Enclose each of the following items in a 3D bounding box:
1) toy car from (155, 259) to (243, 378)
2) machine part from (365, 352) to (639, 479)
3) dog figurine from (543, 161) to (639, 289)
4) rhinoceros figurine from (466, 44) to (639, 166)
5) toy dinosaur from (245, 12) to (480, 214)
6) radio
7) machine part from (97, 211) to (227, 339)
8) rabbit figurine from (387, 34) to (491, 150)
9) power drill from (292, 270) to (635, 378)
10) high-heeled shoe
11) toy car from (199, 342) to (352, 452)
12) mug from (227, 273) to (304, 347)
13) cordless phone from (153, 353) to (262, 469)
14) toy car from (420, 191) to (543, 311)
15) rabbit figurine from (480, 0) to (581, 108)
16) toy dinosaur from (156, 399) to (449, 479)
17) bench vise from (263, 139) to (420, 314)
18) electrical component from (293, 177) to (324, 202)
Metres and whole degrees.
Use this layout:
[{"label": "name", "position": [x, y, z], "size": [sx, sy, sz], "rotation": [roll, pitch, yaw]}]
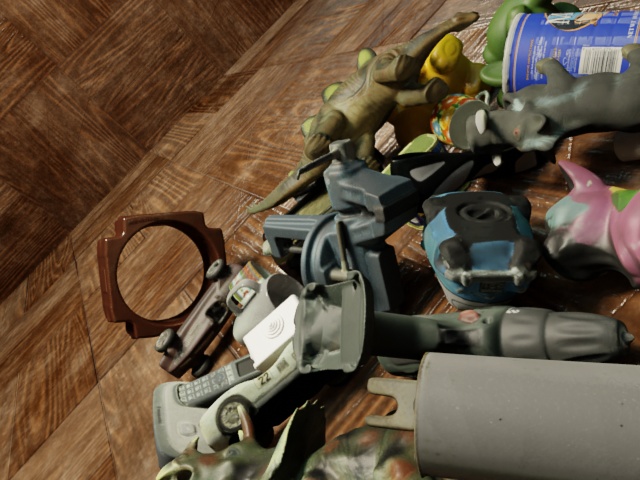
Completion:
[{"label": "toy car", "position": [-0.175, 0.123, 0.849], "size": [0.053, 0.089, 0.202], "rotation": [-5, 45, 54]}, {"label": "machine part", "position": [0.145, 0.110, 0.317], "size": [0.243, 0.079, 0.079], "rotation": [1, 46, 19]}, {"label": "dog figurine", "position": [0.287, -0.021, 0.424], "size": [0.191, 0.108, 0.219], "rotation": [-41, 25, 7]}, {"label": "rhinoceros figurine", "position": [0.248, -0.128, 0.550], "size": [0.190, 0.073, 0.112], "rotation": [-5, 52, 32]}, {"label": "toy dinosaur", "position": [0.038, -0.167, 0.801], "size": [0.471, 0.105, 0.199], "rotation": [-40, 25, 20]}, {"label": "radio", "position": [0.026, -0.034, 0.814], "size": [0.229, 0.073, 0.131], "rotation": [-42, 28, 6]}, {"label": "machine part", "position": [-0.263, 0.055, 0.907], "size": [0.201, 0.200, 0.087], "rotation": [-7, 1, -30]}, {"label": "rabbit figurine", "position": [0.161, -0.216, 0.849], "size": [0.163, 0.121, 0.173], "rotation": [12, 80, 50]}, {"label": "power drill", "position": [0.096, 0.076, 0.445], "size": [0.232, 0.207, 0.086], "rotation": [-20, 67, 55]}, {"label": "high-heeled shoe", "position": [0.188, -0.121, 0.645], "size": [0.249, 0.145, 0.086], "rotation": [-51, 29, -9]}, {"label": "toy car", "position": [-0.040, 0.165, 0.602], "size": [0.202, 0.073, 0.056], "rotation": [-38, 48, -7]}, {"label": "mug", "position": [-0.082, 0.103, 0.747], "size": [0.107, 0.109, 0.081], "rotation": [-44, 30, 31]}, {"label": "cordless phone", "position": [-0.113, 0.211, 0.678], "size": [0.184, 0.088, 0.147], "rotation": [-27, 27, -8]}, {"label": "toy car", "position": [0.159, 0.019, 0.537], "size": [0.109, 0.102, 0.162], "rotation": [-2, 31, 6]}, {"label": "rabbit figurine", "position": [0.295, -0.258, 0.729], "size": [0.159, 0.121, 0.170], "rotation": [-37, 43, 20]}, {"label": "toy dinosaur", "position": [0.059, 0.195, 0.426], "size": [0.405, 0.131, 0.192], "rotation": [-20, 35, 24]}, {"label": "bench vise", "position": [0.006, -0.007, 0.646], "size": [0.241, 0.223, 0.129], "rotation": [3, 35, 45]}, {"label": "electrical component", "position": [0.003, -0.115, 0.972], "size": [0.115, 0.058, 0.134], "rotation": [-18, 38, 43]}]
